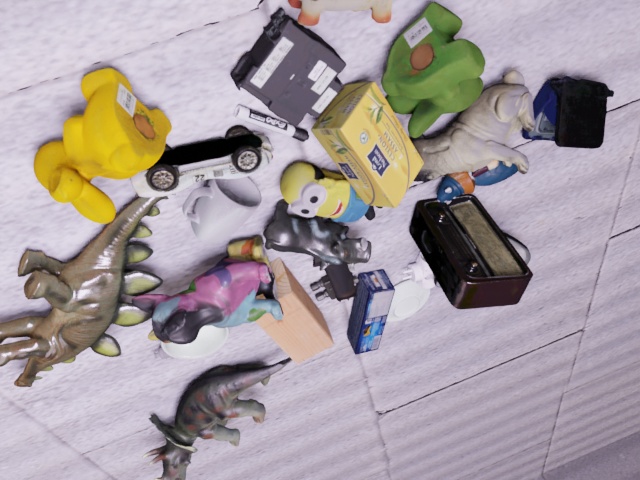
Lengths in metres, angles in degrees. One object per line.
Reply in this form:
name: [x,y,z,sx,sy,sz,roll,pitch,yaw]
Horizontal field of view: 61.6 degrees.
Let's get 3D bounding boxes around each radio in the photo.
radio: [0.257,0.015,0.955,0.131,0.230,0.073,-5,131,-14]

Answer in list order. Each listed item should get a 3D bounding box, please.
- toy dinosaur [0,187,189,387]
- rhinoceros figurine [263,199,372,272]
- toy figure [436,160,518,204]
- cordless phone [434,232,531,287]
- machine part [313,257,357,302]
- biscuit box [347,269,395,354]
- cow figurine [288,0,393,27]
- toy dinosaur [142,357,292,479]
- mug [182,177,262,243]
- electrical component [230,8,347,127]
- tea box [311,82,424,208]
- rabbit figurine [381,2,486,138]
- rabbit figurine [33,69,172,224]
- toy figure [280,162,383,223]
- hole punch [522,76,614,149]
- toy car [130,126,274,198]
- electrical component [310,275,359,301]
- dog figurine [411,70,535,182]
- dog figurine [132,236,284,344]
toy dinosaur: [-0.359,0.078,0.831,0.198,0.105,0.471,16,121,-43]
rhinoceros figurine: [-0.002,-0.003,0.904,0.190,0.112,0.073,13,123,-23]
toy figure: [0.277,-0.112,0.966,0.154,0.058,0.064,-22,130,3]
cordless phone: [0.325,0.047,1.105,0.184,0.089,0.146,5,128,-33]
machine part: [0.032,0.053,1.009,0.084,0.039,0.138,-28,117,-9]
biscuit box: [0.104,0.155,1.133,0.059,0.063,0.202,-9,134,-19]
cow figurine: [-0.001,-0.322,0.623,0.195,0.086,0.127,-6,139,-16]
toy dinosaur: [-0.227,0.346,1.133,0.192,0.131,0.404,20,114,-37]
mug: [-0.157,-0.043,0.811,0.109,0.081,0.107,-7,145,-49]
electrical component: [-0.034,-0.222,0.720,0.134,0.058,0.115,26,118,-40]
tea box: [0.075,-0.137,0.798,0.169,0.068,0.098,47,66,-38]
rabbit figurine: [0.176,-0.222,0.778,0.159,0.121,0.170,-44,148,23]
rabbit figurine: [-0.284,-0.100,0.674,0.173,0.162,0.121,-18,151,17]
toy figure: [0.018,-0.073,0.870,0.180,0.089,0.082,4,115,-38]
hole punch: [0.422,-0.217,0.925,0.142,0.092,0.115,0,101,-21]
toy car: [-0.164,-0.110,0.755,0.202,0.074,0.056,-14,132,-11]
electrical component: [0.030,0.087,1.065,0.094,0.021,0.063,-24,136,-1]
dog figurine: [0.230,-0.180,0.864,0.191,0.121,0.172,0,96,0]
dog figurine: [-0.179,0.086,0.861,0.219,0.192,0.108,-14,119,-5]
